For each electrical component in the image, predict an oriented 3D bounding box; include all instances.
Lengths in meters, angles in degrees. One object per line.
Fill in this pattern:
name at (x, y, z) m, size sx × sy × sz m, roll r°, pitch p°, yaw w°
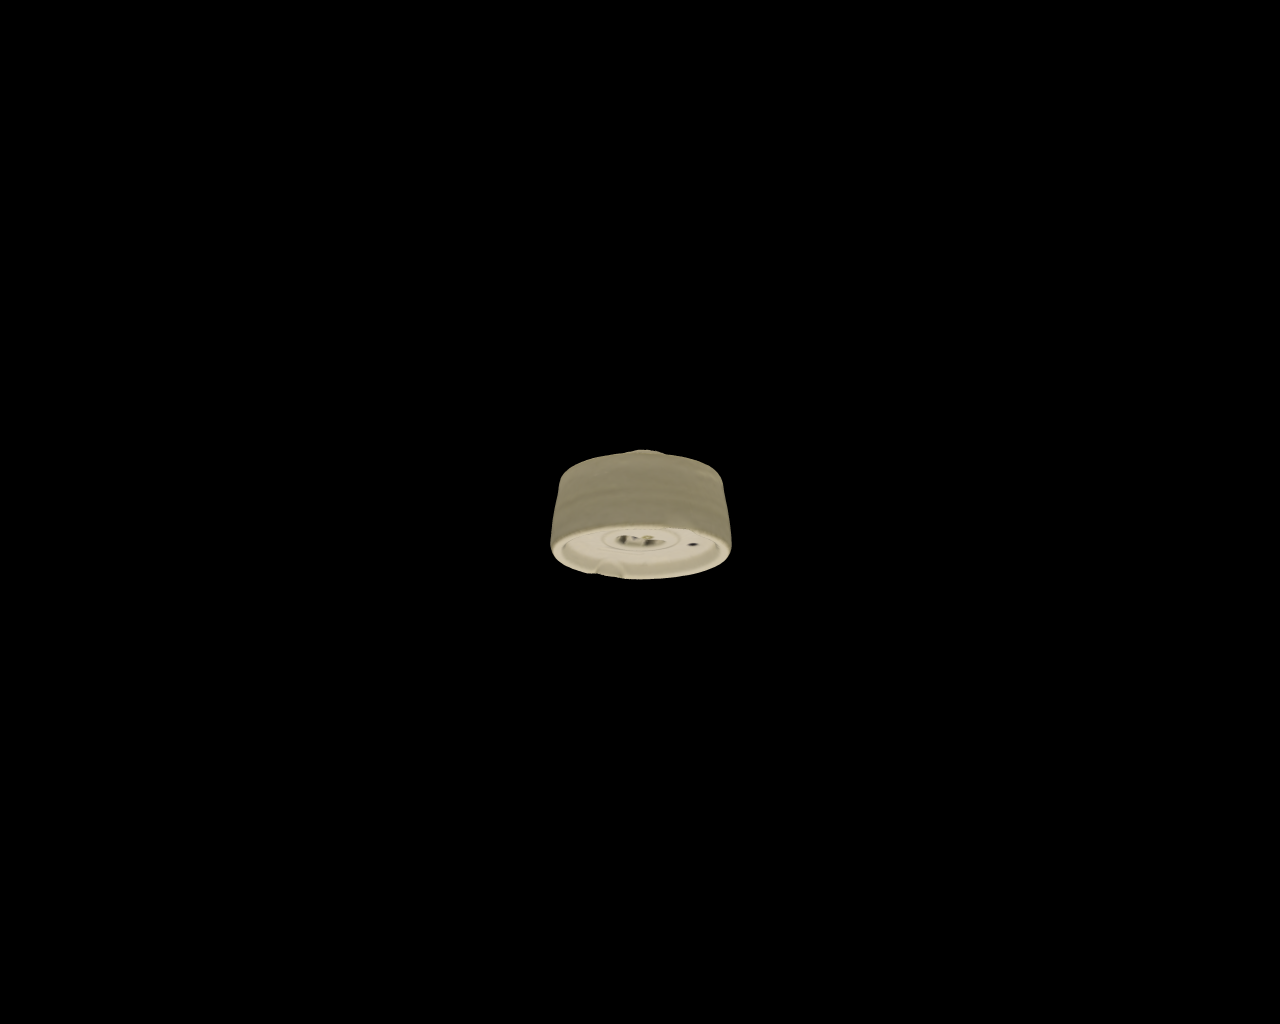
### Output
electrical component at (0.001, -0.003, 0.650) m, size 0.108 × 0.060 × 0.108 m, roll 0°, pitch -19°, yaw 0°
